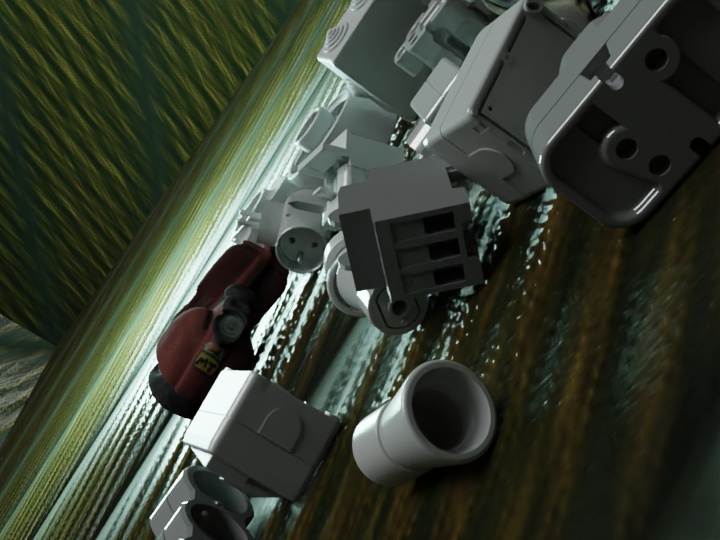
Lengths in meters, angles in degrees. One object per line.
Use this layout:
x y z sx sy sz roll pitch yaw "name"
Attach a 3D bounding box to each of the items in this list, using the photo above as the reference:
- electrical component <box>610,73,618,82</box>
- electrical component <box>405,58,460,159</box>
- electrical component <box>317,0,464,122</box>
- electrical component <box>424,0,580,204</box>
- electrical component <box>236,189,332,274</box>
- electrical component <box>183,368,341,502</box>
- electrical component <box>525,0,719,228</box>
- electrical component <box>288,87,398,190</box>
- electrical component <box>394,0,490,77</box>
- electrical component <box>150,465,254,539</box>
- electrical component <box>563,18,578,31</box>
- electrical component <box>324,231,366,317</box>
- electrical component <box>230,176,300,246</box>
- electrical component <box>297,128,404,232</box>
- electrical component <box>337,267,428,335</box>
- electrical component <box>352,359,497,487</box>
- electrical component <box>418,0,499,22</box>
0.111 -0.077 0.495 0.046 0.040 0.040 -60 14 9 "electrical component"
0.054 -0.087 0.682 0.076 0.047 0.065 -54 15 12 "electrical component"
0.025 -0.183 0.885 0.099 0.100 0.048 -57 27 0 "electrical component"
0.084 -0.092 0.565 0.096 0.062 0.061 -63 15 -22 "electrical component"
-0.063 -0.037 0.900 0.077 0.079 0.043 -87 10 -63 "electrical component"
-0.064 0.099 0.641 0.061 0.062 0.096 -61 15 -14 "electrical component"
0.115 -0.072 0.441 0.095 0.054 0.059 -51 15 20 "electrical component"
-0.022 -0.112 0.958 0.108 0.060 0.108 -51 16 21 "electrical component"
0.071 -0.166 0.775 0.078 0.057 0.058 -51 16 22 "electrical component"
-0.101 0.176 0.618 0.073 0.052 0.138 -55 14 9 "electrical component"
0.102 -0.127 0.621 0.043 0.043 0.062 -62 17 -18 "electrical component"
0.000 0.000 0.679 0.045 0.045 0.055 -54 14 12 "electrical component"
-0.082 -0.040 1.006 0.089 0.056 0.050 -59 15 -8 "electrical component"
0.000 -0.058 0.755 0.042 0.081 0.063 -33 50 57 "electrical component"
0.014 0.012 0.616 0.044 0.044 0.065 -56 19 5 "electrical component"
0.024 0.070 0.463 0.065 0.044 0.044 -44 19 55 "electrical component"
0.086 -0.245 0.854 0.057 0.078 0.113 -50 16 35 "electrical component"
